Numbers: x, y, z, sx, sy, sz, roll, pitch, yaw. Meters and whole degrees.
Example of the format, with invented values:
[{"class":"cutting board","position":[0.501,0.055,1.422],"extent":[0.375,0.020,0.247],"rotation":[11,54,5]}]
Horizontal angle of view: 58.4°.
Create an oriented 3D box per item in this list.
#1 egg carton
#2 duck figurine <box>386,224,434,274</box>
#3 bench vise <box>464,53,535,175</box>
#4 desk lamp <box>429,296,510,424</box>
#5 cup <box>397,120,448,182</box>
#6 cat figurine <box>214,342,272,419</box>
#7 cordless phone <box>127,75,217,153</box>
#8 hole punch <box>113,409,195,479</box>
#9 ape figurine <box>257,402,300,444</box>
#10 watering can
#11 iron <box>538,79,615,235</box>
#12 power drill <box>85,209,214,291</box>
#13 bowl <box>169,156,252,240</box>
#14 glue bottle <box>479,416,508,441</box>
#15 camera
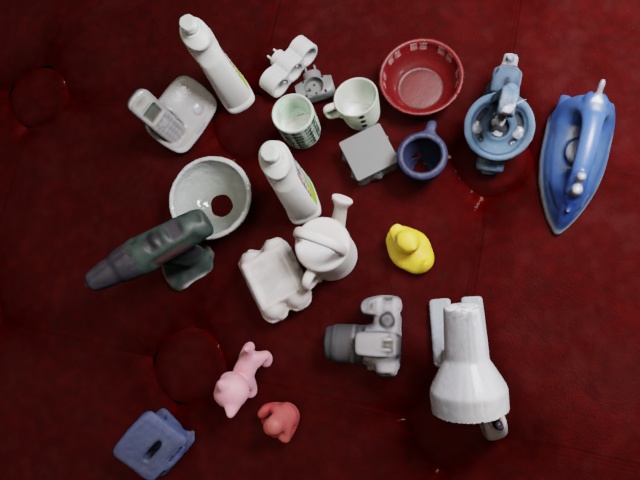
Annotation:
[{"class":"egg carton","position":[-0.083,0.075,1.083],"extent":[0.107,0.069,0.150],"rotation":[-29,75,2]},{"class":"duck figurine","position":[0.164,0.012,1.047],"extent":[0.077,0.086,0.104],"rotation":[-40,75,-1]},{"class":"bench vise","position":[0.311,-0.241,1.007],"extent":[0.121,0.220,0.207],"rotation":[-7,77,8]},{"class":"desk lamp","position":[0.231,0.185,0.934],"extent":[0.117,0.214,0.203],"rotation":[-6,77,8]},{"class":"cup","position":[0.194,-0.157,1.073],"extent":[0.091,0.095,0.118],"rotation":[15,81,12]},{"class":"cat figurine","position":[-0.147,0.249,1.031],"extent":[0.067,0.118,0.128],"rotation":[21,82,13]},{"class":"cordless phone","position":[-0.293,-0.267,1.128],"extent":[0.094,0.185,0.148],"rotation":[30,84,14]},{"class":"hole punch","position":[-0.300,0.374,1.044],"extent":[0.101,0.091,0.109],"rotation":[40,87,15]},{"class":"ape figurine","position":[-0.076,0.325,1.018],"extent":[0.076,0.092,0.078],"rotation":[-26,75,3]},{"class":"watering can","position":[0.007,0.003,1.018],"extent":[0.100,0.194,0.173],"rotation":[1,78,10]},{"class":"iron","position":[0.455,-0.145,1.004],"extent":[0.118,0.141,0.258],"rotation":[12,81,12]},{"class":"power drill","position":[-0.286,0.034,1.052],"extent":[0.229,0.208,0.075],"rotation":[-35,75,1]},{"class":"bowl","position":[-0.206,-0.076,1.131],"extent":[0.167,0.075,0.167],"rotation":[-2,78,9]},{"class":"glue bottle","position":[0.278,0.290,0.925],"extent":[0.037,0.173,0.078],"rotation":[-21,76,5]},{"class":"camera","position":[0.077,0.169,1.021],"extent":[0.136,0.101,0.143],"rotation":[1,78,9]}]
